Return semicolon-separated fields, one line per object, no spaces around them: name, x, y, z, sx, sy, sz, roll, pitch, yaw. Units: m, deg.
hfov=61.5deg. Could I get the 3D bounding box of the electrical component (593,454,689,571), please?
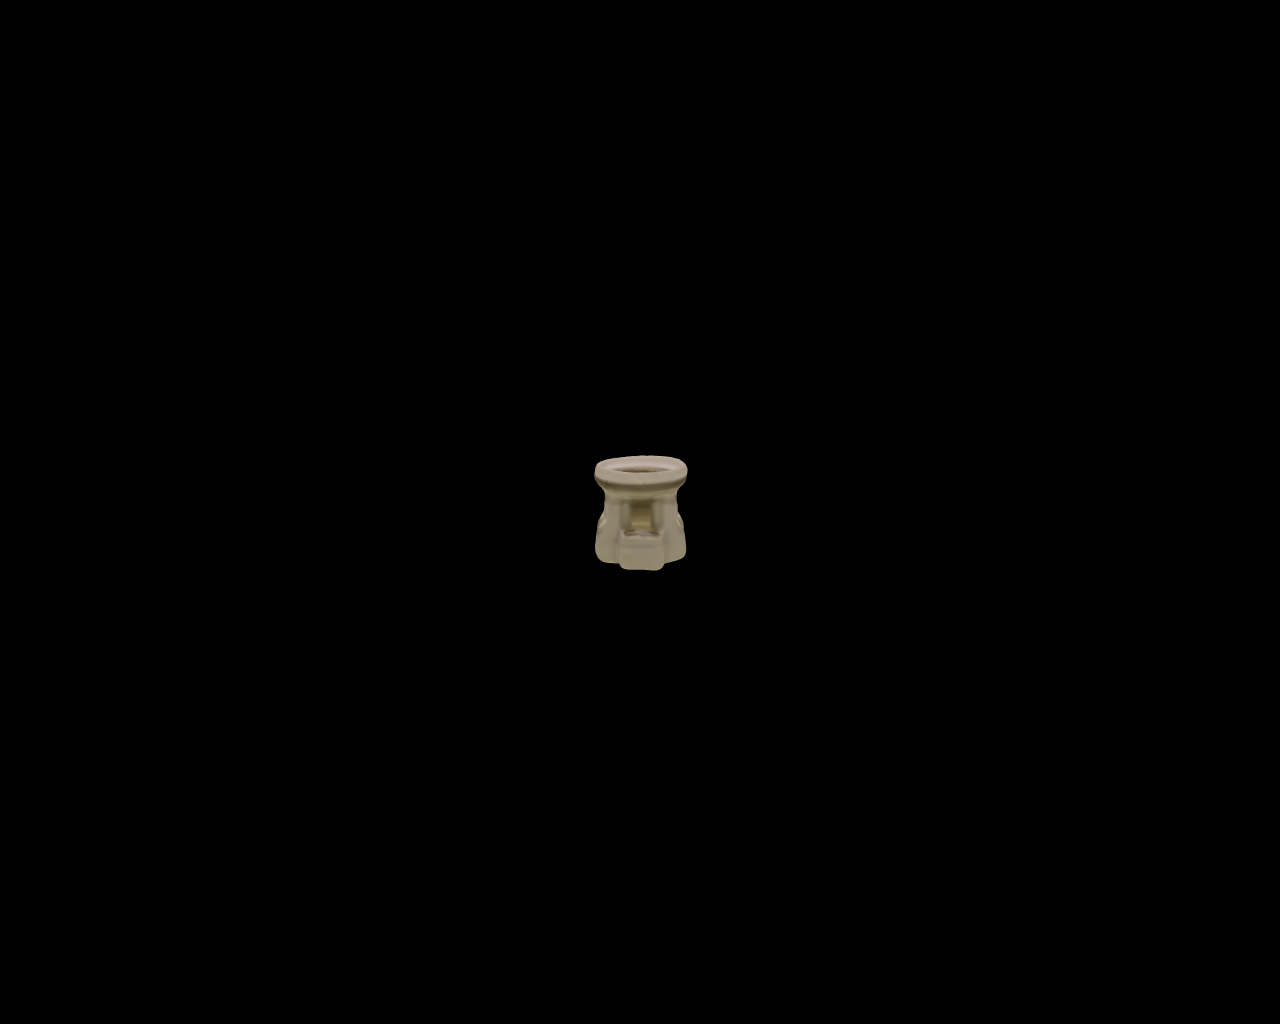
electrical component;0.001;-0.003;0.650;0.058;0.057;0.078;0;13;0
